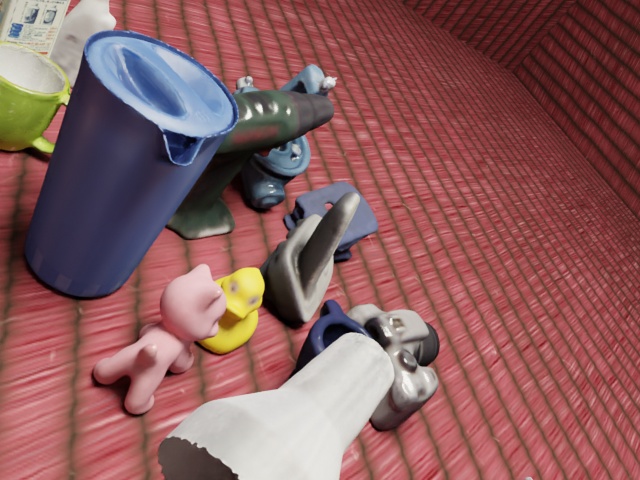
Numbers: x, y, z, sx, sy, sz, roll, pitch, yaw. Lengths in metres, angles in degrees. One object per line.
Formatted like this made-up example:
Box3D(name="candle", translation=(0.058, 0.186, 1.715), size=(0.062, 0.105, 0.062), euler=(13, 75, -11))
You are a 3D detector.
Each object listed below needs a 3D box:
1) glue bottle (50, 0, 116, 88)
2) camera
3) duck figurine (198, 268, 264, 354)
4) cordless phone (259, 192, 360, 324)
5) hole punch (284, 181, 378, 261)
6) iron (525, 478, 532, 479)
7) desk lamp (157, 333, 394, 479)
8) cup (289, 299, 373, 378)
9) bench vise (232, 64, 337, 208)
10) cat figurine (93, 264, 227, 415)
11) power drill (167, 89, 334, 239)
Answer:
Box3D(name="glue bottle", translation=(-0.305, -0.279, 0.752), size=(0.078, 0.173, 0.037), euler=(24, 35, -24))
Box3D(name="camera", translation=(0.106, 0.145, 0.725), size=(0.137, 0.100, 0.143), euler=(3, 48, -45))
Box3D(name="duck figurine", translation=(-0.091, 0.064, 0.634), size=(0.078, 0.086, 0.104), euler=(34, 32, -10))
Box3D(name="cordless phone", translation=(0.007, 0.003, 0.717), size=(0.094, 0.185, 0.148), euler=(36, 32, -6))
Box3D(name="hole punch", translation=(0.018, -0.027, 0.854), size=(0.101, 0.091, 0.108), euler=(-6, 54, -49))
Box3D(name="iron", translation=(0.193, 0.357, 0.516), size=(0.119, 0.141, 0.258), euler=(14, 40, -35))
Box3D(name="desk lamp", translation=(-0.040, 0.167, 0.439), size=(0.118, 0.213, 0.204), euler=(45, 32, 8))
Box3D(name="cup", translation=(0.004, 0.134, 0.639), size=(0.092, 0.095, 0.117), euler=(16, 39, -33))
Box3D(name="bench vise", translation=(-0.075, -0.184, 0.829), size=(0.207, 0.219, 0.122), euler=(51, 33, 17))
Box3D(name="cat figurine", translation=(-0.135, 0.082, 0.537), size=(0.067, 0.117, 0.128), euler=(40, 32, 0))
Box3D(name="power drill", translation=(-0.104, -0.099, 0.706), size=(0.075, 0.208, 0.230), euler=(51, 33, 17))
